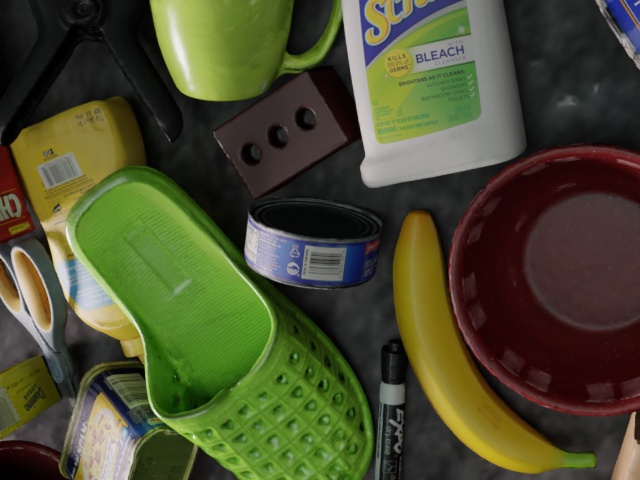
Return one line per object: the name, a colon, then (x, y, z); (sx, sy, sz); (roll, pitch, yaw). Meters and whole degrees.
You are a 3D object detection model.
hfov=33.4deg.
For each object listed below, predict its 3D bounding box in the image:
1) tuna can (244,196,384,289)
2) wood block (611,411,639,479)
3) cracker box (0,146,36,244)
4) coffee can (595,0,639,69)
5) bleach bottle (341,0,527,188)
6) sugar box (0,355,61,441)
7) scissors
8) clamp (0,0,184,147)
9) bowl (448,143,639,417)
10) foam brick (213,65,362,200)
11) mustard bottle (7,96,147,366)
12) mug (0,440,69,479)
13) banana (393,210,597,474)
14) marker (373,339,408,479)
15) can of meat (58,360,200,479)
tuna can: (-0.004, 0.001, 0.671); (0.086, 0.086, 0.034); (13, 109, 17)
wood block: (0.206, 0.208, 0.642); (0.091, 0.090, 0.206); (17, 108, 15)
cracker box: (-0.299, -0.086, 0.746); (0.164, 0.071, 0.214); (-11, 100, 42)
coffee can: (0.222, -0.139, 0.544); (0.140, 0.102, 0.103); (-35, 90, 24)
bleach bottle: (0.049, -0.163, 0.625); (0.103, 0.068, 0.251); (-11, 97, 21)
sugar box: (-0.294, 0.146, 0.810); (0.176, 0.093, 0.048); (-25, 93, 24)
scissors: (-0.205, 0.081, 0.793); (0.096, 0.016, 0.202); (26, 132, 37)
clamp: (-0.140, -0.137, 0.689); (0.120, 0.039, 0.171); (8, 82, -6)
bowl: (0.160, 0.019, 0.631); (0.162, 0.055, 0.162); (5, 105, 19)
foam brick: (-0.018, -0.069, 0.677); (0.078, 0.051, 0.053); (-31, 91, 24)
mustard bottle: (-0.143, 0.004, 0.738); (0.096, 0.058, 0.191); (-18, 96, 25)
mug: (-0.241, 0.206, 0.812); (0.117, 0.093, 0.082); (35, 118, 26)
banana: (0.094, 0.077, 0.683); (0.069, 0.037, 0.198); (-35, 91, 6)
marker: (0.048, 0.125, 0.718); (0.020, 0.020, 0.121); (7, 105, 18)
can of meat: (-0.134, 0.150, 0.752); (0.084, 0.057, 0.102); (38, 117, 44)
